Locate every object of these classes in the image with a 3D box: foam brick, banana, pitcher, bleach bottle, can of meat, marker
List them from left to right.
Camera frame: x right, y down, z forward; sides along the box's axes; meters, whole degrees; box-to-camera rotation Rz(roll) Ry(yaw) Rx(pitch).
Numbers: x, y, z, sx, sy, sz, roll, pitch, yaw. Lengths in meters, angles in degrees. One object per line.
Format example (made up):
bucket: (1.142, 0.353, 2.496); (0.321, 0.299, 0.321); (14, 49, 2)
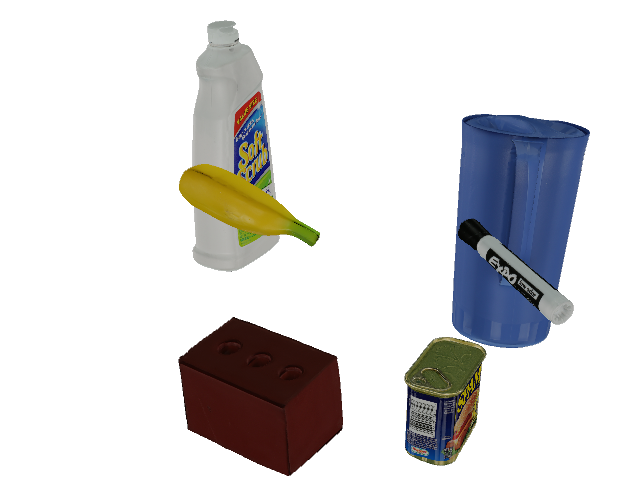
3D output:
banana: (-0.077, -0.032, 0.857); (0.069, 0.037, 0.198); (42, -9, -33)
bleach bottle: (-0.097, -0.101, 1.116); (0.068, 0.251, 0.102); (14, 31, 32)
foam brick: (-0.034, 0.088, 0.606); (0.078, 0.051, 0.052); (17, 34, 31)
can of meat: (0.119, 0.155, 1.033); (0.057, 0.084, 0.102); (12, 27, 23)
marker: (0.135, 0.019, 0.755); (0.020, 0.020, 0.121); (0, 30, -31)
pitcher: (0.206, -0.010, 1.145); (0.148, 0.243, 0.145); (-9, 20, -38)
